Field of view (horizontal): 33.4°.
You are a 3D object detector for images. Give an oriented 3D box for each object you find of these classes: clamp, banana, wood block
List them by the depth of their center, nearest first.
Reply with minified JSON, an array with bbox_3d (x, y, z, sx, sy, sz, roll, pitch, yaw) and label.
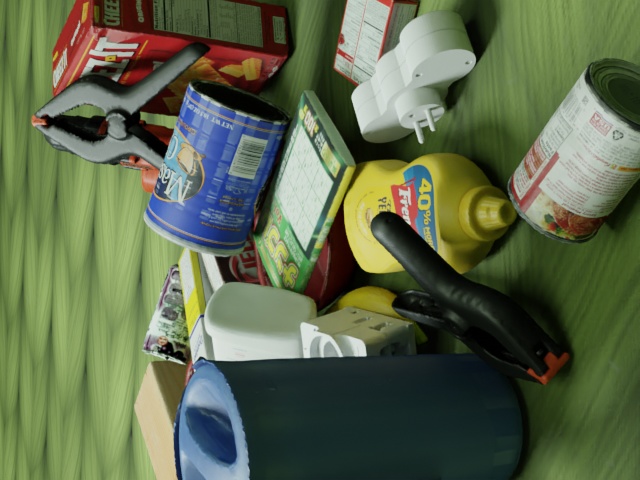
[{"bbox_3d":[0.107,0.056,0.797,0.172,0.039,0.120,40,166,26],"label":"clamp"},{"bbox_3d":[0.031,0.084,0.982,0.198,0.037,0.069,-31,64,59],"label":"banana"},{"bbox_3d":[-0.195,-0.131,1.086,0.036,0.210,0.165,-53,-29,-61],"label":"clamp"},{"bbox_3d":[-0.145,0.248,1.267,0.206,0.090,0.091,63,142,40],"label":"wood block"}]

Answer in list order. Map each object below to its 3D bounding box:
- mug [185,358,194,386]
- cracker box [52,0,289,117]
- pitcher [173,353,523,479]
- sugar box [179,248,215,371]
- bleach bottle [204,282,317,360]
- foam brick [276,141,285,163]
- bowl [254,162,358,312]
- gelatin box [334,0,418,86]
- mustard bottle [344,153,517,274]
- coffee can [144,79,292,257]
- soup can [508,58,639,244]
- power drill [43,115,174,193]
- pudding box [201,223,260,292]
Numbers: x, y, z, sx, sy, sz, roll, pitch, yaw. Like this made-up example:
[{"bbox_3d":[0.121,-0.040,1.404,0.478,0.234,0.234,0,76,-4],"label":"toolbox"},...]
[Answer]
[{"bbox_3d":[-0.093,0.159,1.170,0.093,0.081,0.117,40,126,55],"label":"mug"},{"bbox_3d":[-0.162,-0.196,1.140,0.164,0.213,0.072,-39,52,56],"label":"cracker box"},{"bbox_3d":[0.027,0.153,0.773,0.145,0.242,0.149,-6,86,62],"label":"pitcher"},{"bbox_3d":[-0.092,0.079,1.119,0.176,0.093,0.048,-103,31,-42],"label":"sugar box"},{"bbox_3d":[-0.052,0.157,1.028,0.068,0.102,0.251,-69,-16,-48],"label":"bleach bottle"},{"bbox_3d":[-0.077,-0.084,1.133,0.051,0.078,0.053,-130,46,-53],"label":"foam brick"},{"bbox_3d":[-0.007,0.001,1.029,0.162,0.055,0.162,5,96,62],"label":"bowl"},{"bbox_3d":[0.048,-0.179,0.944,0.073,0.030,0.089,45,130,50],"label":"gelatin box"},{"bbox_3d":[0.089,-0.020,0.845,0.192,0.058,0.096,1,94,61],"label":"mustard bottle"},{"bbox_3d":[-0.098,-0.069,1.016,0.103,0.102,0.140,44,118,53],"label":"coffee can"},{"bbox_3d":[0.173,-0.056,0.676,0.102,0.068,0.068,-62,40,43],"label":"soup can"},{"bbox_3d":[-0.200,-0.093,1.220,0.187,0.184,0.057,34,-111,-75],"label":"power drill"},{"bbox_3d":[-0.078,0.009,1.127,0.113,0.089,0.039,66,147,35],"label":"pudding box"}]
